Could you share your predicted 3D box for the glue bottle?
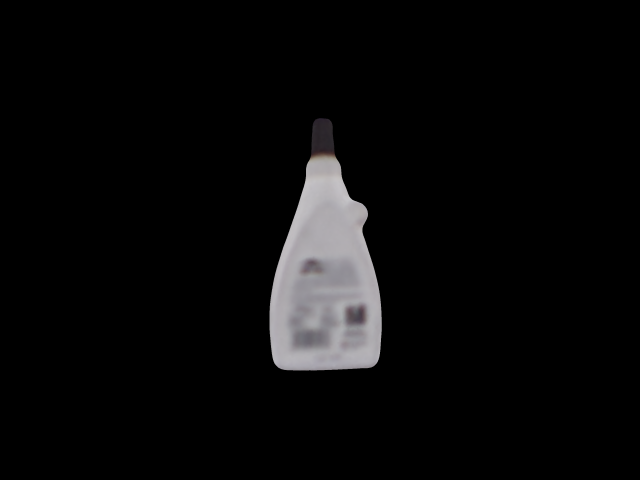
[{"bbox_3d":[0.004,0.001,0.400,0.078,0.173,0.037,0,0,-7],"label":"glue bottle"}]
